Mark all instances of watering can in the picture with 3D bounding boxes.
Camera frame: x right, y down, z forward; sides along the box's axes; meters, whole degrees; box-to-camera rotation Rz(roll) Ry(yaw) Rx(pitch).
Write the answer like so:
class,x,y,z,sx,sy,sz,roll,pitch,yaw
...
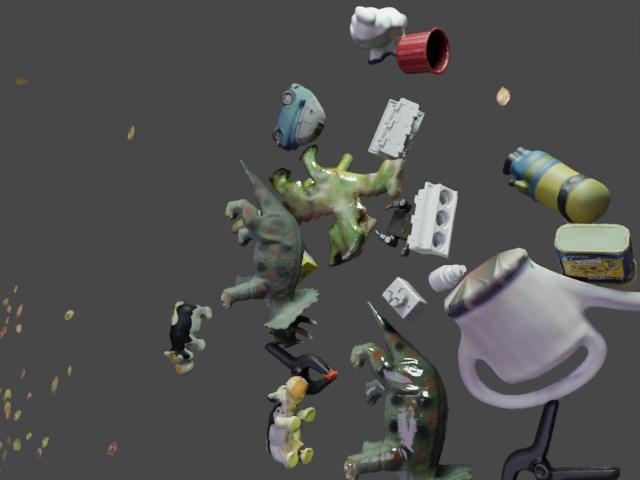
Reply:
class,x,y,z,sx,sy,sz,roll,pitch,yaw
watering can,0.335,0.105,0.755,0.344,0.105,0.225,-42,85,20

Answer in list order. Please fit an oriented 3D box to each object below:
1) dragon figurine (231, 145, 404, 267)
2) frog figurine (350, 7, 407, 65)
class,x,y,z,sx,sy,sz,roll,pitch,yaw
dragon figurine,0.003,-0.055,1.094,0.407,0.121,0.247,-38,59,14
frog figurine,0.122,-0.482,1.154,0.138,0.158,0.123,18,82,41
